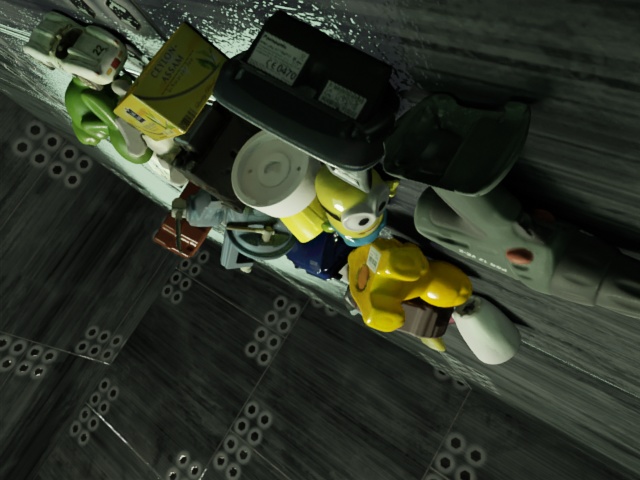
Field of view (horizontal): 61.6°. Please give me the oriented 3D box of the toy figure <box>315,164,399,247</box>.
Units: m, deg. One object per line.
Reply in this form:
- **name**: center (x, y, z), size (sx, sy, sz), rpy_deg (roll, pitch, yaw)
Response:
- **toy figure**: center (0.040, -0.041, 0.664), size (0.089, 0.082, 0.180), rpy_deg (26, 173, 10)

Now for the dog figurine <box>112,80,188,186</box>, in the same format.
- **dog figurine**: center (-0.230, -0.170, 0.806), size (0.172, 0.121, 0.191), rpy_deg (56, 174, -20)

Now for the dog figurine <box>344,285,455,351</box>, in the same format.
- **dog figurine**: center (0.172, 0.140, 1.102), size (0.219, 0.108, 0.191), rpy_deg (24, 165, 19)

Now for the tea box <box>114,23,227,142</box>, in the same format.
- **tea box**: center (-0.176, -0.173, 0.621), size (0.068, 0.098, 0.170), rpy_deg (36, 168, -25)

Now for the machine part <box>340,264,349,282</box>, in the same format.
- **machine part**: center (0.012, 0.019, 1.060), size (0.244, 0.079, 0.079), rpy_deg (27, 169, 33)

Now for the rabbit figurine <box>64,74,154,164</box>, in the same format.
- **rabbit figurine**: center (-0.339, -0.210, 0.908), size (0.170, 0.121, 0.159), rpy_deg (45, 152, 15)

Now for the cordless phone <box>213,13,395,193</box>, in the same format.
- **cordless phone**: center (-0.004, -0.103, 0.492), size (0.147, 0.088, 0.184), rpy_deg (30, 175, 10)

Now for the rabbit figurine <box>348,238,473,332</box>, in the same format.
- **rabbit figurine**: center (0.132, 0.061, 0.783), size (0.173, 0.121, 0.162), rpy_deg (7, -172, -17)

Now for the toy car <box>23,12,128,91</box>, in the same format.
- **toy car**: center (-0.345, -0.267, 0.748), size (0.202, 0.073, 0.056), rpy_deg (27, 173, 28)

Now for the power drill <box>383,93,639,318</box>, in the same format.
- **power drill**: center (0.156, -0.023, 0.427), size (0.232, 0.086, 0.207), rpy_deg (26, 177, 45)

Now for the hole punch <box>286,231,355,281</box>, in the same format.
- **hole punch**: center (-0.002, -0.003, 0.909), size (0.142, 0.116, 0.092), rpy_deg (21, 157, 47)

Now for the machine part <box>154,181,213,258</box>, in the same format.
- **machine part**: center (-0.254, -0.064, 1.102), size (0.087, 0.201, 0.201), rpy_deg (32, 170, -13)

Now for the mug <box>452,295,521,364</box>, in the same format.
- **mug**: center (0.263, 0.136, 0.889), size (0.107, 0.081, 0.110), rpy_deg (50, 169, -27)

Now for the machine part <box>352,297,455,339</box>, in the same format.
- **machine part**: center (0.140, 0.099, 0.914), size (0.179, 0.056, 0.179), rpy_deg (14, -163, -4)

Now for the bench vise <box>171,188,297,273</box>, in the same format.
- **bench vise**: center (-0.132, -0.013, 0.880), size (0.240, 0.224, 0.129), rpy_deg (113, 142, -55)

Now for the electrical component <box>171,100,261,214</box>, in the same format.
- **electrical component**: center (-0.126, -0.115, 0.705), size (0.058, 0.115, 0.134), rpy_deg (21, 167, 41)
